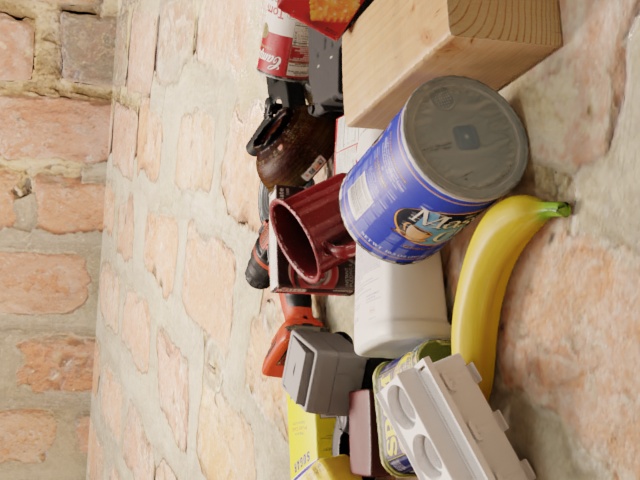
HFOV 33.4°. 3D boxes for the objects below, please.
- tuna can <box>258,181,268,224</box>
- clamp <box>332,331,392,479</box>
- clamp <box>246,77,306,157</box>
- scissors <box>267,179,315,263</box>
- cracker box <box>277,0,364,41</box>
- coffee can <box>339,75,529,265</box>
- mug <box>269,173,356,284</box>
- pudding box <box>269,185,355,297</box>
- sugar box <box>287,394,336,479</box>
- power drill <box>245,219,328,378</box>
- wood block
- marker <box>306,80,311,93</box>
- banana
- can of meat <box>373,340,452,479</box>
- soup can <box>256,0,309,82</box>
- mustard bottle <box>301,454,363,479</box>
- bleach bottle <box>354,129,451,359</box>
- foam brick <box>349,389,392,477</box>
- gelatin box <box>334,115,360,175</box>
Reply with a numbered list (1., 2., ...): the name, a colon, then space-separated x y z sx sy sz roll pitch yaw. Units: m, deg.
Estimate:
1. tuna can: -0.051 -0.055 1.339 0.086 0.033 0.086 -177 90 -71
2. clamp: 0.041 0.170 1.045 0.120 0.039 0.171 147 122 -72
3. clamp: -0.051 -0.175 1.353 0.210 0.036 0.164 -145 61 -69
4. scissors: -0.002 -0.055 1.208 0.096 0.016 0.201 8 69 34
5. cracker box: 0.048 -0.301 0.913 0.214 0.072 0.164 -51 21 35
6. coffee can: 0.086 -0.052 0.845 0.140 0.102 0.103 132 137 -61
7. mug: 0.013 -0.012 1.049 0.117 0.081 0.093 28 141 57
8. pudding box: -0.007 0.001 1.123 0.039 0.090 0.113 137 133 -65
9. sugar box: -0.002 0.213 1.147 0.093 0.048 0.176 144 127 -66
10. power drill: -0.045 0.065 1.271 0.185 0.057 0.187 121 146 -53
11. wood block: 0.095 -0.160 0.852 0.206 0.090 0.090 146 124 -67
12. marker: 0.008 -0.163 1.208 0.121 0.020 0.020 -131 47 -63
13. banana: 0.130 0.040 0.808 0.070 0.037 0.198 -115 33 -53
14. can of meat: 0.089 0.140 0.883 0.084 0.057 0.102 136 134 -60
15. soup can: -0.034 -0.246 1.267 0.068 0.068 0.102 -125 42 -60
16. mustard bottle: 0.040 0.294 0.962 0.192 0.058 0.096 55 134 40
17. bleach bottle: 0.068 -0.025 0.957 0.103 0.068 0.251 143 130 -64
18. foam brick: 0.059 0.175 0.968 0.051 0.053 0.078 150 122 -67
19. gelatin box: 0.043 -0.095 1.084 0.089 0.030 0.073 166 107 -69
